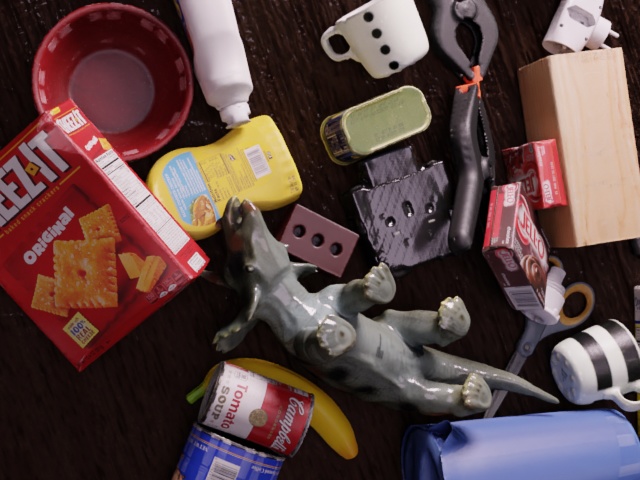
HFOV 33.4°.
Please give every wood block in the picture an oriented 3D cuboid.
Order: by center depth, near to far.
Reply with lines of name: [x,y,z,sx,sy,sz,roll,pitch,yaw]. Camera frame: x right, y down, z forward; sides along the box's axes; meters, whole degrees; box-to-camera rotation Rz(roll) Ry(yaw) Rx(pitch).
wood block: [0.289,-0.099,1.182,0.090,0.091,0.206,-9,91,-13]

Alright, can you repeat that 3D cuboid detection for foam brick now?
foam brick: [-0.007,0.001,1.137,0.078,0.051,0.053,26,83,-10]

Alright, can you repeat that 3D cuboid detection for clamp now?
clamp: [0.164,-0.069,1.143,0.036,0.164,0.210,-9,83,25]
clamp: [0.163,-0.261,1.185,0.120,0.039,0.171,-21,97,-6]

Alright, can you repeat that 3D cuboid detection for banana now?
banana: [-0.040,0.171,1.137,0.197,0.037,0.070,22,103,-10]

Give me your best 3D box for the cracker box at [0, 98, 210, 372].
cracker box: [-0.241,-0.003,1.045,0.164,0.072,0.213,-38,99,18]

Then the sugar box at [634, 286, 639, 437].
sugar box: [0.413,0.140,1.229,0.093,0.048,0.176,0,86,-11]

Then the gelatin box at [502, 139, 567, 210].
gelatin box: [0.233,-0.069,1.170,0.030,0.089,0.073,-9,91,-13]

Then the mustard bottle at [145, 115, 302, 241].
mustard bottle: [-0.122,-0.053,1.108,0.191,0.058,0.096,-23,84,-12]

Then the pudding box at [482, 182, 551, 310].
pudding box: [0.210,0.008,1.132,0.113,0.039,0.090,57,38,-43]

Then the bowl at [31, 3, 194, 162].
bowl: [-0.212,-0.157,1.093,0.162,0.055,0.162,0,89,-12]

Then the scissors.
scissors: [0.252,0.119,1.209,0.096,0.016,0.202,16,86,-12]

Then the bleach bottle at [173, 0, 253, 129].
bleach bottle: [-0.118,-0.239,1.087,0.068,0.103,0.251,-17,89,-9]

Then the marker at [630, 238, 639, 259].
marker: [0.355,-0.036,1.232,0.020,0.020,0.121,-19,93,-12]

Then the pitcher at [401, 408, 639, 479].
pitcher: [0.216,0.258,1.152,0.242,0.149,0.145,-5,75,-16]

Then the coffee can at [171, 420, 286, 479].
coffee can: [-0.107,0.268,1.085,0.102,0.103,0.140,22,84,-11]

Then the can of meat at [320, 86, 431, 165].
can of meat: [0.060,-0.123,1.137,0.102,0.084,0.057,-24,94,-12]

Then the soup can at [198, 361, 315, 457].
soup can: [-0.065,0.170,1.080,0.102,0.068,0.068,22,85,-9]
